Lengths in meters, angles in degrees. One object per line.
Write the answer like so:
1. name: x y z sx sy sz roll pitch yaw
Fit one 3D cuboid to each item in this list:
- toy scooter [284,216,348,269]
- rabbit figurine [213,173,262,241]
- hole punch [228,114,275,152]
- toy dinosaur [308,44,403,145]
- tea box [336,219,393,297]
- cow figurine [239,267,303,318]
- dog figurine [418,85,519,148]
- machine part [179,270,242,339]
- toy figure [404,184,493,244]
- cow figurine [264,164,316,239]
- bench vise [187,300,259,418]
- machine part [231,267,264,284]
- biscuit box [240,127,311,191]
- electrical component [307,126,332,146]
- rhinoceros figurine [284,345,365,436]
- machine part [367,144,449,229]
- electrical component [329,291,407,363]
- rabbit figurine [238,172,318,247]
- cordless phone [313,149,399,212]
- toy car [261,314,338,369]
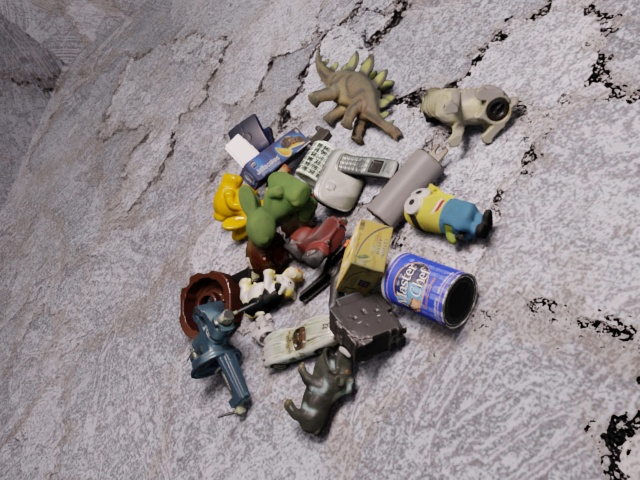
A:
1. toy scooter: -0.002 -0.004 1.207 0.135 0.075 0.184 -48 20 -9
2. rabbit figurine: -0.200 -0.083 1.418 0.173 0.121 0.162 21 68 26
3. hole punch: -0.200 -0.291 1.577 0.142 0.092 0.116 -30 51 17
4. toy dinosaur: 0.077 -0.391 1.406 0.198 0.105 0.472 -42 52 -1
5. tea box: 0.085 0.040 1.057 0.068 0.169 0.098 16 68 -1
6. cow figurine: -0.111 0.121 1.236 0.167 0.068 0.098 -21 56 32
7. dog figurine: 0.312 -0.294 1.155 0.172 0.121 0.191 -6 32 -1
8. machine part: -0.267 0.161 1.317 0.180 0.056 0.179 -7 76 30
9. toy figure: 0.244 -0.043 1.043 0.180 0.089 0.082 21 41 36
10. cow figurine: -0.076 -0.089 1.333 0.127 0.085 0.195 -41 51 -1
11. bench vise: -0.208 0.260 1.171 0.223 0.129 0.241 -46 62 33
12. machine part: -0.192 0.093 1.346 0.139 0.039 0.084 -27 56 21
13. biscuit box: -0.116 -0.212 1.399 0.203 0.059 0.063 -44 -1 -31
14. electrical component: 0.002 -0.271 1.440 0.063 0.021 0.094 -48 43 2
15. rhinoceros figurine: 0.012 0.275 1.026 0.112 0.073 0.190 18 75 46
16. machine part: 0.180 -0.107 1.141 0.243 0.079 0.079 -49 43 3
17. electrical component: 0.082 0.157 1.019 0.115 0.058 0.134 -16 40 -23
18. rabbit figurine: -0.113 -0.070 1.211 0.159 0.121 0.170 34 78 15
19. cordless phone: 0.088 -0.130 1.233 0.184 0.088 0.146 11 70 39
20. toy car: -0.044 0.214 1.125 0.202 0.056 0.073 -24 50 26
